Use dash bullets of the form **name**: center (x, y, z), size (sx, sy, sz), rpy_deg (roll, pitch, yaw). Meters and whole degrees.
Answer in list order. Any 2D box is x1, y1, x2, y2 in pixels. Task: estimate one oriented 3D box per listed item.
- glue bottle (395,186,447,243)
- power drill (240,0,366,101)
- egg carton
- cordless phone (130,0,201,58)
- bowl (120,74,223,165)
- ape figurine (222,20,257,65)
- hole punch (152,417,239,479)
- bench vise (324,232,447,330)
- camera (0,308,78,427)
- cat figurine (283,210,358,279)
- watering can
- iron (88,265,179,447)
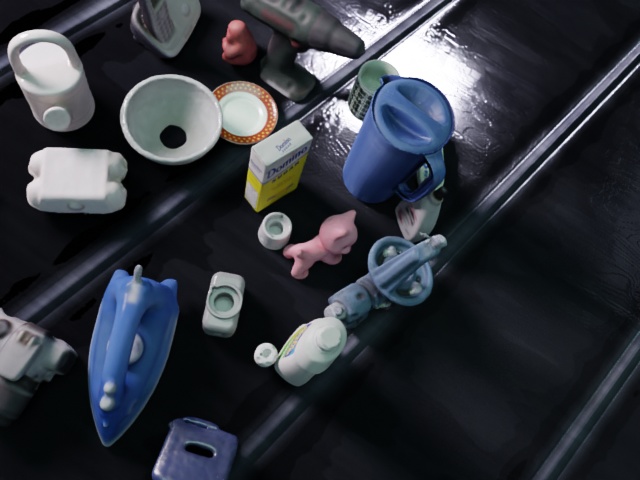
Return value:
- **glue bottle**: center (0.178, -0.055, 0.977), size (0.037, 0.173, 0.078), rpy_deg (-18, 76, -17)
- **power drill**: center (-0.038, -0.341, 1.006), size (0.229, 0.208, 0.076), rpy_deg (34, 68, 0)
- **egg carton**: center (-0.388, -0.093, 0.921), size (0.150, 0.069, 0.107), rpy_deg (0, 72, -13)
- **cordless phone**: center (-0.270, -0.425, 0.995), size (0.094, 0.185, 0.148), rpy_deg (21, 69, -4)
- **bowl**: center (-0.251, -0.194, 0.982), size (0.167, 0.074, 0.167), rpy_deg (4, 71, -11)
- **ape figurine**: center (-0.151, -0.369, 1.053), size (0.076, 0.092, 0.078), rpy_deg (32, 68, 0)
- **hole punch**: center (-0.178, 0.311, 0.821), size (0.109, 0.091, 0.101), rpy_deg (19, 69, -6)
- **bench vise**: center (0.112, 0.070, 0.896), size (0.121, 0.219, 0.208), rpy_deg (40, 68, 3)
- **camera**: center (-0.441, 0.179, 0.802), size (0.143, 0.100, 0.137), rpy_deg (27, 68, -2)
- **cat figurine**: center (0.009, 0.003, 0.950), size (0.128, 0.117, 0.067), rpy_deg (-25, 79, -19)
- **watering can**: center (-0.418, -0.254, 0.900), size (0.101, 0.194, 0.173), rpy_deg (-34, 82, -20)
- **iron**: center (-0.280, 0.163, 0.821), size (0.119, 0.141, 0.258), rpy_deg (11, 70, -9)
